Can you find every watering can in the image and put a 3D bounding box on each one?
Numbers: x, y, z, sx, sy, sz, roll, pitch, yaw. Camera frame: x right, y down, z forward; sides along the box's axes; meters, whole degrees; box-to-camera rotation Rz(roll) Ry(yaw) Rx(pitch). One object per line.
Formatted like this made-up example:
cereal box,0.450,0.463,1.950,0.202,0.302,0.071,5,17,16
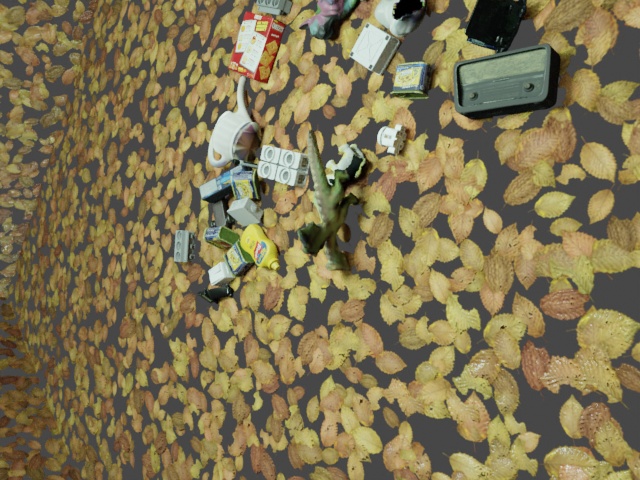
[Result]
watering can,-0.294,-0.411,1.841,0.227,0.103,0.346,29,97,39

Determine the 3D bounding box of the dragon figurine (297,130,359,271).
dragon figurine,0.004,-0.071,1.404,0.122,0.402,0.248,-4,44,27

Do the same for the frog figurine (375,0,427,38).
frog figurine,0.219,-0.623,1.415,0.159,0.123,0.137,-175,80,-78
